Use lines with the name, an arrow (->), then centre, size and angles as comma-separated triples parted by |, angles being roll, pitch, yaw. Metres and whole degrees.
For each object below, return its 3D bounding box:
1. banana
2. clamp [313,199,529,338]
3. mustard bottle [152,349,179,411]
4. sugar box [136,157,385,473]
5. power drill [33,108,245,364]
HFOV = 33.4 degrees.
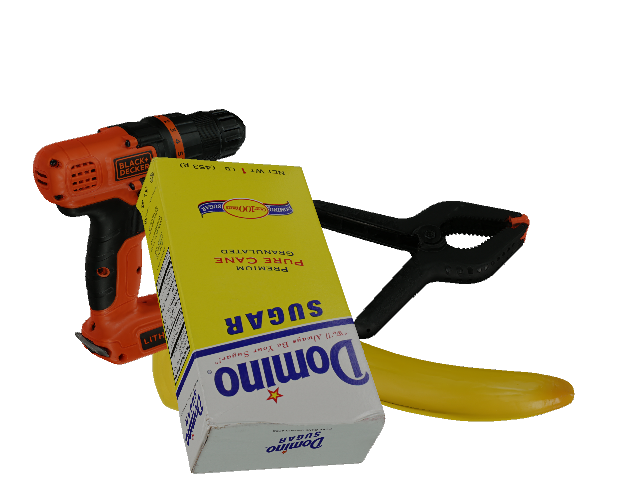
banana -> 0.074, 0.094, 0.750 | 0.198, 0.037, 0.069 | 13, 35, 32
clamp -> 0.097, 0.015, 0.981 | 0.210, 0.164, 0.036 | -6, -42, -9
mustard bottle -> -0.098, 0.093, 1.102 | 0.058, 0.096, 0.191 | 12, 27, 23
sugar box -> -0.035, 0.033, 0.558 | 0.093, 0.176, 0.048 | 1, -45, -24
power drill -> -0.135, -0.007, 0.860 | 0.184, 0.188, 0.057 | -18, 25, -35
